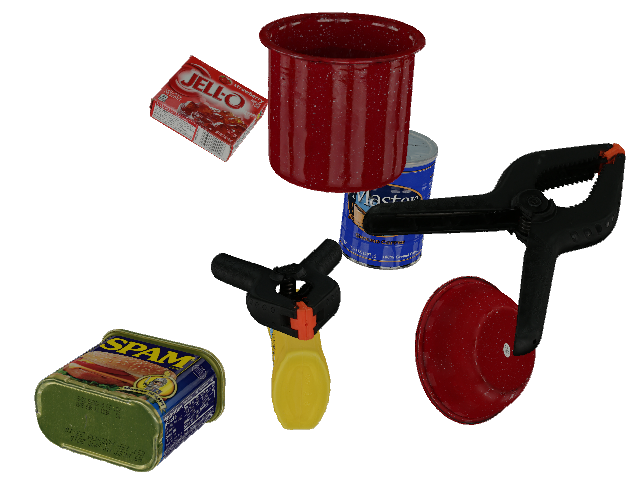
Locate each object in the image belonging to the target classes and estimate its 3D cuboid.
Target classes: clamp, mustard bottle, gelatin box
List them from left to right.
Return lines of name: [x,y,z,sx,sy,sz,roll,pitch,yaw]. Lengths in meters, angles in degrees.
gelatin box: [-0.106,-0.126,1.012,0.089,0.073,0.030,31,-37,3]
clamp: [-0.038,0.039,0.918,0.120,0.039,0.171,-10,17,1]
mustard bottle: [-0.027,0.106,1.119,0.058,0.096,0.191,-2,27,-5]
clamp: [0.160,-0.008,0.790,0.209,0.036,0.165,-26,53,-22]

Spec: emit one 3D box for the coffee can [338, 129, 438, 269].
coffee can: [0.078,-0.051,1.262,0.103,0.140,0.103,4,28,-3]

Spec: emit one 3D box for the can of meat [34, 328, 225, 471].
can of meat: [-0.129,0.107,0.722,0.102,0.057,0.083,11,21,22]

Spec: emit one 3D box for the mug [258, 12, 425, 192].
mug: [0.015,-0.084,0.623,0.093,0.081,0.117,10,29,15]

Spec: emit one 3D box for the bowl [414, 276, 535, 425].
bowl: [0.179,0.117,1.140,0.161,0.162,0.055,0,-5,-36]
